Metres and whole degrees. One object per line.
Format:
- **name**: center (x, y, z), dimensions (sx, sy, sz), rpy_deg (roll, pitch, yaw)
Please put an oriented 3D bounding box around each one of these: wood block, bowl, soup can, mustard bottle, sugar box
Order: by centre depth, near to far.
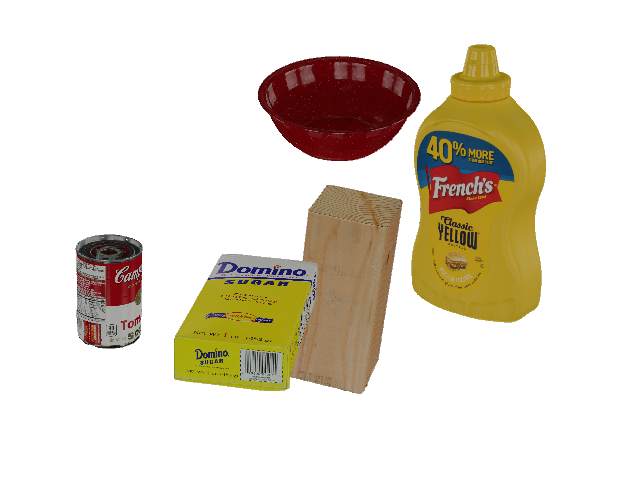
- **mustard bottle**: center (0.111, -0.042, 0.755), dimensions (0.096, 0.192, 0.058), rpy_deg (17, 28, 38)
- **sugar box**: center (-0.059, 0.064, 0.907), dimensions (0.093, 0.048, 0.176), rpy_deg (6, 24, 5)
- **bowl**: center (0.018, -0.126, 1.071), dimensions (0.162, 0.055, 0.162), rpy_deg (0, 36, 0)
- **soup can**: center (-0.221, 0.054, 1.115), dimensions (0.068, 0.102, 0.068), rpy_deg (4, 22, -2)
- **wood block**: center (0.028, 0.055, 1.200), dimensions (0.090, 0.206, 0.090), rpy_deg (12, 24, 11)
